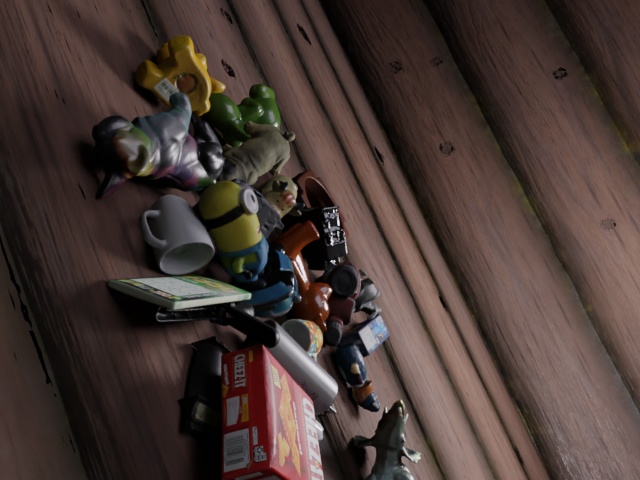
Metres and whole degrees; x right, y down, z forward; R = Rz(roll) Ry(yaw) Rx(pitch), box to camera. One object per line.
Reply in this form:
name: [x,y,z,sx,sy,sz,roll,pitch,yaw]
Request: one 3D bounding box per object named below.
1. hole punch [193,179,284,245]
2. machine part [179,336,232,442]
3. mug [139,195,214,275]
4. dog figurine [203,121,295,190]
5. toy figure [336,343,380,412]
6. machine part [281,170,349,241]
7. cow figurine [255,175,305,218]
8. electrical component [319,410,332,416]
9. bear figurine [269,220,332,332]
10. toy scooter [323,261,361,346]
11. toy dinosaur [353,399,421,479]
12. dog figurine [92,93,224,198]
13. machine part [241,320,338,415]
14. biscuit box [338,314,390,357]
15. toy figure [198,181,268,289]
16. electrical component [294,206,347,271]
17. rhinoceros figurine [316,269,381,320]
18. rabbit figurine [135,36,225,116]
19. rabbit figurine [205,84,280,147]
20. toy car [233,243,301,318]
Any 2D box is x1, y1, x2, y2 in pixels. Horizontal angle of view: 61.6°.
hole punch: [-0.145,-0.041,0.924,0.142,0.116,0.092,43,-2,-41]
machine part: [-0.151,0.200,0.732,0.084,0.039,0.139,34,36,-38]
mug: [-0.220,-0.014,0.788,0.109,0.081,0.107,16,38,-49]
dog figurine: [-0.135,-0.152,1.030,0.121,0.172,0.191,47,16,-11]
toy figure: [0.081,0.296,1.140,0.064,0.058,0.154,-18,86,-64]
machine part: [-0.021,-0.057,1.295,0.201,0.087,0.201,60,21,-11]
cow figurine: [-0.090,-0.079,1.099,0.085,0.127,0.195,54,19,-14]
electrical component: [-0.008,0.289,0.982,0.094,0.021,0.063,33,36,-54]
bear figurine: [-0.025,0.075,1.059,0.195,0.132,0.120,53,-13,-5]
toy scooter: [0.043,0.135,1.170,0.135,0.075,0.183,10,93,-84]
toy dinosaur: [0.163,0.505,1.002,0.404,0.131,0.192,69,21,1]
dog figurine: [-0.245,-0.118,0.813,0.191,0.108,0.219,55,26,-26]
machine part: [-0.048,0.213,0.887,0.243,0.079,0.079,50,24,-23]
biscuit box: [0.106,0.230,1.271,0.059,0.063,0.202,64,20,6]
toy figure: [-0.130,-0.005,0.834,0.082,0.089,0.179,29,-46,47]
electrical component: [-0.002,-0.003,1.131,0.058,0.115,0.134,-11,95,-36]
rhinoceros figurine: [0.078,0.125,1.277,0.190,0.112,0.073,32,4,-32]
rabbit figurine: [-0.258,-0.319,1.023,0.162,0.122,0.173,33,15,-41]
rabbit figurine: [-0.181,-0.257,1.173,0.170,0.121,0.159,4,65,-46]
toy car: [-0.093,0.083,0.946,0.162,0.109,0.102,-108,-176,-55]
